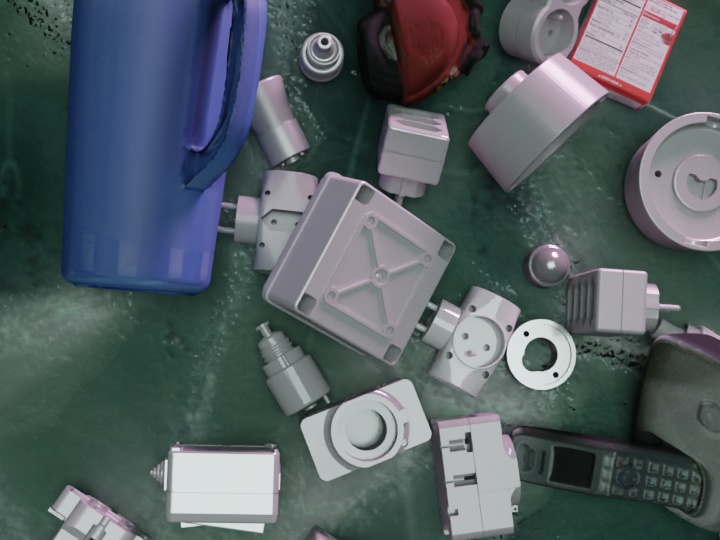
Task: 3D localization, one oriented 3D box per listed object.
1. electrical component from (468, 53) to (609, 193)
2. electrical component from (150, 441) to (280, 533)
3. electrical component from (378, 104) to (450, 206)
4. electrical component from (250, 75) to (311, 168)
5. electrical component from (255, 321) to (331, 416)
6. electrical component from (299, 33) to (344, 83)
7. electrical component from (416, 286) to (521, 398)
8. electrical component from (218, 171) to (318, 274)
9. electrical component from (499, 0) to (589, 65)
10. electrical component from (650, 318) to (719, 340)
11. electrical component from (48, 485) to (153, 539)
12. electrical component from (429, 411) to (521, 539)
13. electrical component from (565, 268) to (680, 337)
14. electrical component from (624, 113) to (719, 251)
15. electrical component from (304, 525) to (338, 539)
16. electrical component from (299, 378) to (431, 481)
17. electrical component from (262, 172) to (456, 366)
[{"bbox_3d":[0.131,-0.118,0.827,0.108,0.108,0.060,-43,84,-7],"label":"electrical component"},{"bbox_3d":[-0.108,0.162,0.803,0.096,0.062,0.061,2,85,-5],"label":"electrical component"},{"bbox_3d":[0.037,-0.081,0.838,0.047,0.065,0.076,11,113,-4],"label":"electrical component"},{"bbox_3d":[-0.067,-0.113,0.841,0.044,0.044,0.065,-28,93,-7],"label":"electrical component"},{"bbox_3d":[-0.055,0.075,0.826,0.040,0.040,0.078,-31,88,-7],"label":"electrical component"},{"bbox_3d":[-0.029,-0.168,0.837,0.035,0.061,0.035,0,85,-5],"label":"electrical component"},{"bbox_3d":[0.073,0.048,0.837,0.079,0.044,0.077,28,84,-3],"label":"electrical component"},{"bbox_3d":[-0.075,-0.037,0.831,0.079,0.043,0.077,6,85,-5],"label":"electrical component"},{"bbox_3d":[0.145,-0.237,0.857,0.052,0.074,0.138,8,106,-41],"label":"electrical component"},{"bbox_3d":[0.261,0.062,0.853,0.062,0.043,0.043,33,83,0],"label":"electrical component"},{"bbox_3d":[-0.201,0.205,0.794,0.078,0.058,0.057,34,80,-2],"label":"electrical component"},{"bbox_3d":[0.089,0.157,0.826,0.056,0.050,0.089,-6,86,-6],"label":"electrical component"},{"bbox_3d":[0.207,0.028,0.831,0.076,0.083,0.047,4,85,-5],"label":"electrical component"},{"bbox_3d":[0.264,-0.066,0.855,0.108,0.060,0.108,0,86,-5],"label":"electrical component"},{"bbox_3d":[-0.035,0.239,0.801,0.047,0.066,0.076,35,84,-1],"label":"electrical component"},{"bbox_3d":[0.003,0.120,0.819,0.089,0.056,0.050,-21,87,-6],"label":"electrical component"},{"bbox_3d":[0.000,0.000,0.806,0.109,0.056,0.108,32,82,-34],"label":"electrical component"}]
